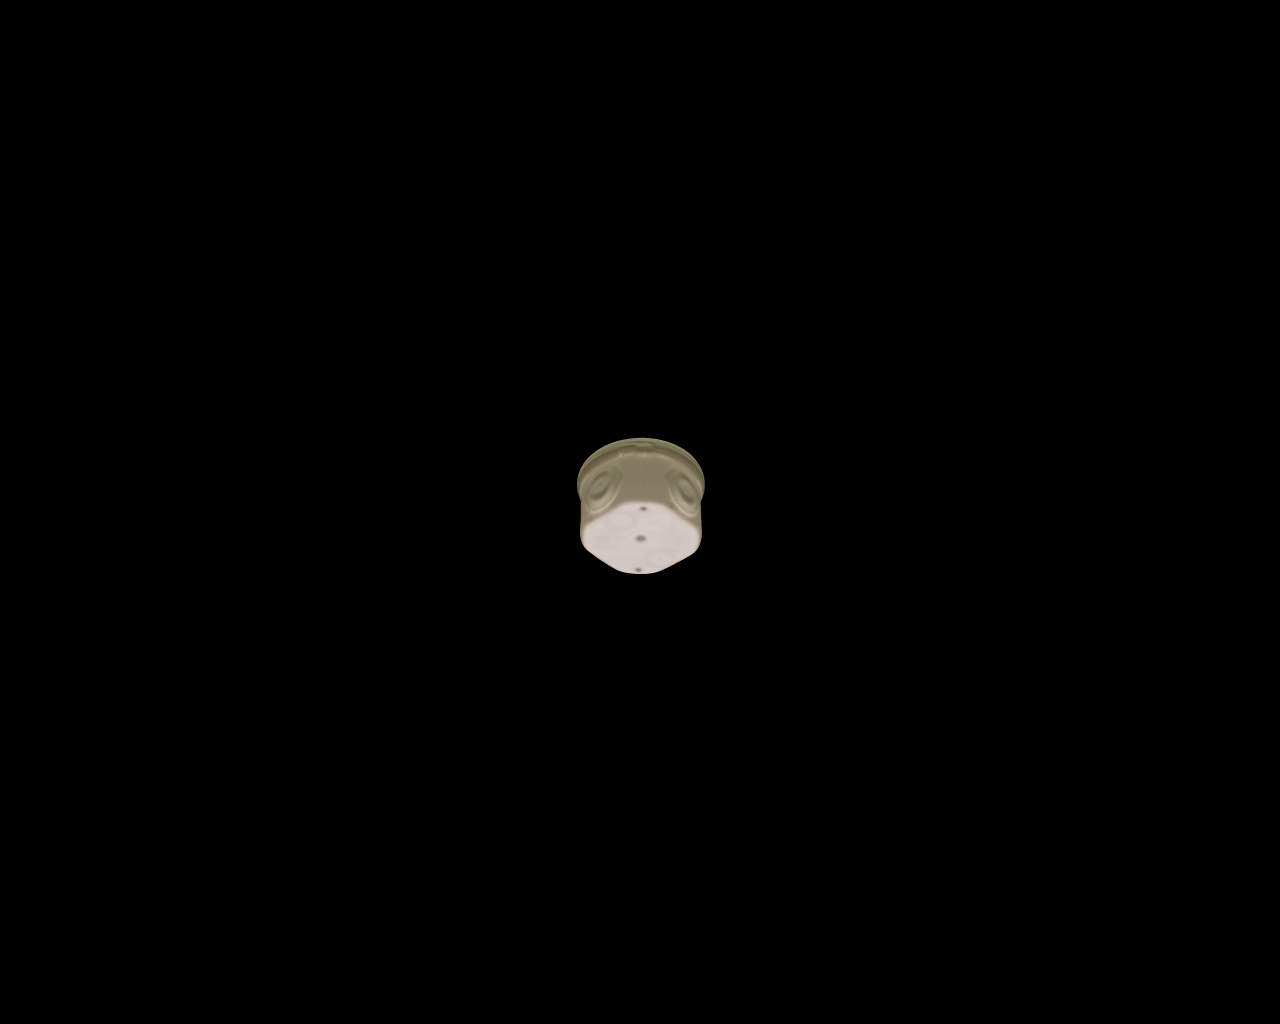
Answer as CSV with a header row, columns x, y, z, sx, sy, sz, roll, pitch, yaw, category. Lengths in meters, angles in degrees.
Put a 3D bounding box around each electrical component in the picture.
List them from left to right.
x,y,z,sx,sy,sz,roll,pitch,yaw,category
0.001,-0.003,0.650,0.080,0.051,0.080,0,-40,0,electrical component
